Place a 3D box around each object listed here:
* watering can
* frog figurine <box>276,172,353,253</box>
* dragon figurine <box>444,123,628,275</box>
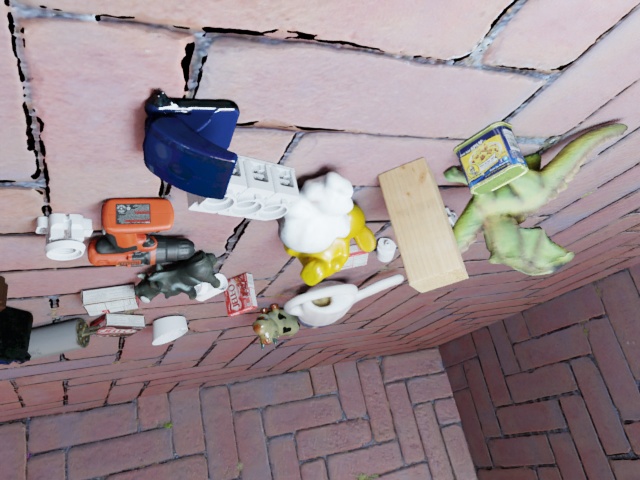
[{"bbox_3d":[0.059,0.174,1.497,0.348,0.106,0.220,-9,158,-15],"label":"watering can"},{"bbox_3d":[0.003,-0.044,0.874,0.136,0.125,0.158,30,148,-34],"label":"frog figurine"},{"bbox_3d":[0.370,-0.050,0.919,0.408,0.247,0.120,-19,153,20],"label":"dragon figurine"}]
